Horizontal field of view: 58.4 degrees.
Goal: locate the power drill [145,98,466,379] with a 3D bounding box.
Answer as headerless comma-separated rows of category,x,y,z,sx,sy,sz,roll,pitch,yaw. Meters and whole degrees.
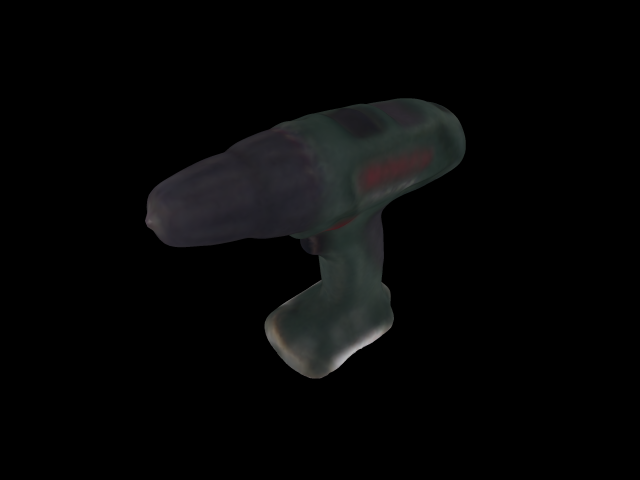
power drill,0.004,0.001,0.400,0.230,0.208,0.075,-32,54,-27
